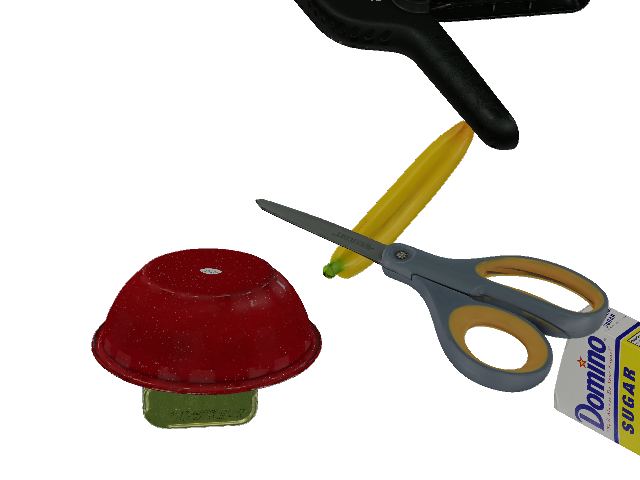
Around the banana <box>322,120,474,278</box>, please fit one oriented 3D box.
[{"bbox_3d":[0.073,-0.029,0.989,0.037,0.197,0.070,43,-11,-3],"label":"banana"}]

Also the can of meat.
[{"bbox_3d":[-0.105,0.117,0.924,0.102,0.057,0.084,-2,27,-7],"label":"can of meat"}]

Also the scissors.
[{"bbox_3d":[0.043,0.025,0.549,0.202,0.016,0.096,12,42,16],"label":"scissors"}]

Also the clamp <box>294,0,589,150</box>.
[{"bbox_3d":[0.062,-0.143,0.700,0.210,0.164,0.036,18,-37,7],"label":"clamp"}]

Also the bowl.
[{"bbox_3d":[-0.078,0.046,0.743,0.162,0.055,0.162,2,20,-1],"label":"bowl"}]

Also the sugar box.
[{"bbox_3d":[0.268,0.126,0.819,0.176,0.093,0.048,25,34,34],"label":"sugar box"}]
